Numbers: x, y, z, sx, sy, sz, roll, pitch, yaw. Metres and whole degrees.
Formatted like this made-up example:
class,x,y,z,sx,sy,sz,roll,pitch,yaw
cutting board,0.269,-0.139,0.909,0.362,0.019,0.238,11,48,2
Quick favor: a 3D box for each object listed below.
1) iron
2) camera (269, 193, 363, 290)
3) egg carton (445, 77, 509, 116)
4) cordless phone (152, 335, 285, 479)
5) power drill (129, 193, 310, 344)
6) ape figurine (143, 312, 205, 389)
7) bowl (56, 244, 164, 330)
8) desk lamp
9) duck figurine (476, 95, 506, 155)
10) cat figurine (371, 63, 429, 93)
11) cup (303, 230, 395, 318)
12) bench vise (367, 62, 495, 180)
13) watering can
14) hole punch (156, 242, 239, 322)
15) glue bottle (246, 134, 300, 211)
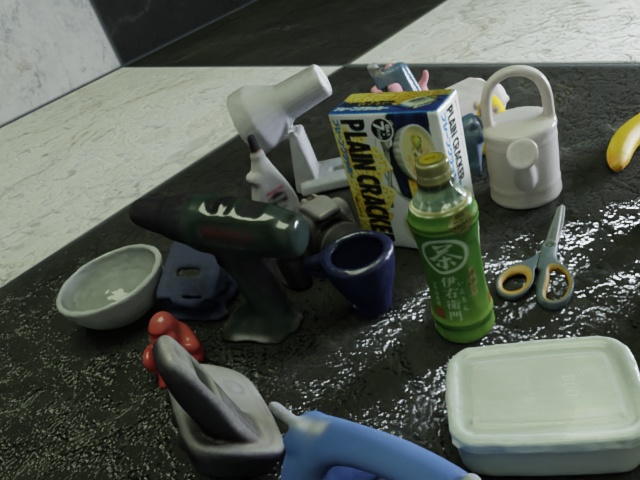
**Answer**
class,x,y,z,sx,sy,sz,roll,pitch,yaw
iron,0.072,0.198,0.438,0.257,0.142,0.119,5,40,34
camera,0.007,0.003,0.805,0.143,0.101,0.136,-31,34,-18
egg carton,0.271,-0.249,1.075,0.150,0.069,0.107,-27,33,-12
cordless phone,-0.117,0.146,0.575,0.094,0.185,0.147,-29,33,-15
power drill,-0.110,0.031,0.722,0.229,0.209,0.076,-3,36,24
ape figurine,-0.189,0.130,0.725,0.077,0.092,0.076,-3,35,24
bowl,-0.306,0.083,0.874,0.167,0.075,0.167,-14,32,9
desk lamp,-0.037,-0.193,1.017,0.203,0.214,0.118,-12,33,12
duck figurine,0.297,-0.207,0.981,0.077,0.086,0.105,6,40,35
cat figurine,0.167,-0.305,1.169,0.127,0.118,0.067,-18,32,3
cup,0.043,0.051,0.719,0.117,0.095,0.091,-8,34,17
bench vise,0.162,-0.191,0.903,0.207,0.220,0.121,-21,32,-2
watering can,0.280,-0.145,0.795,0.101,0.194,0.172,-18,32,2
hole punch,-0.178,0.056,0.831,0.108,0.091,0.101,-2,36,25
glue bottle,-0.085,-0.092,0.929,0.078,0.173,0.037,-37,36,-25
